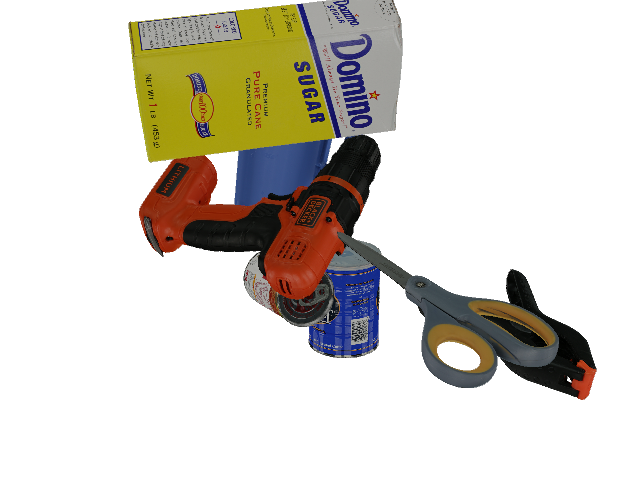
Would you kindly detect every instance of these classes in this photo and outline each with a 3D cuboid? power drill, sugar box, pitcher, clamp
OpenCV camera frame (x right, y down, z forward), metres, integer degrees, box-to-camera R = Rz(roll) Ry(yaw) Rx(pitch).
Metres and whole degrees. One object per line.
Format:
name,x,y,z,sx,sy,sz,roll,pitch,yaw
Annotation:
power drill,-0.053,-0.037,0.959,0.188,0.057,0.184,9,48,26
sugar box,-0.035,-0.108,0.719,0.176,0.048,0.093,-7,-42,-6
pitcher,-0.036,-0.130,1.378,0.144,0.243,0.149,2,23,-18
clamp,0.183,0.077,0.942,0.120,0.039,0.172,-24,43,-33

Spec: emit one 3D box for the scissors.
scissors,0.063,0.045,0.725,0.202,0.016,0.096,22,38,33

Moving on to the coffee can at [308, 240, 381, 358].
coffee can,0.034,0.081,1.514,0.103,0.140,0.103,0,21,0

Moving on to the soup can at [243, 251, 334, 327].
soup can,-0.037,0.051,1.193,0.068,0.068,0.102,0,11,-27
